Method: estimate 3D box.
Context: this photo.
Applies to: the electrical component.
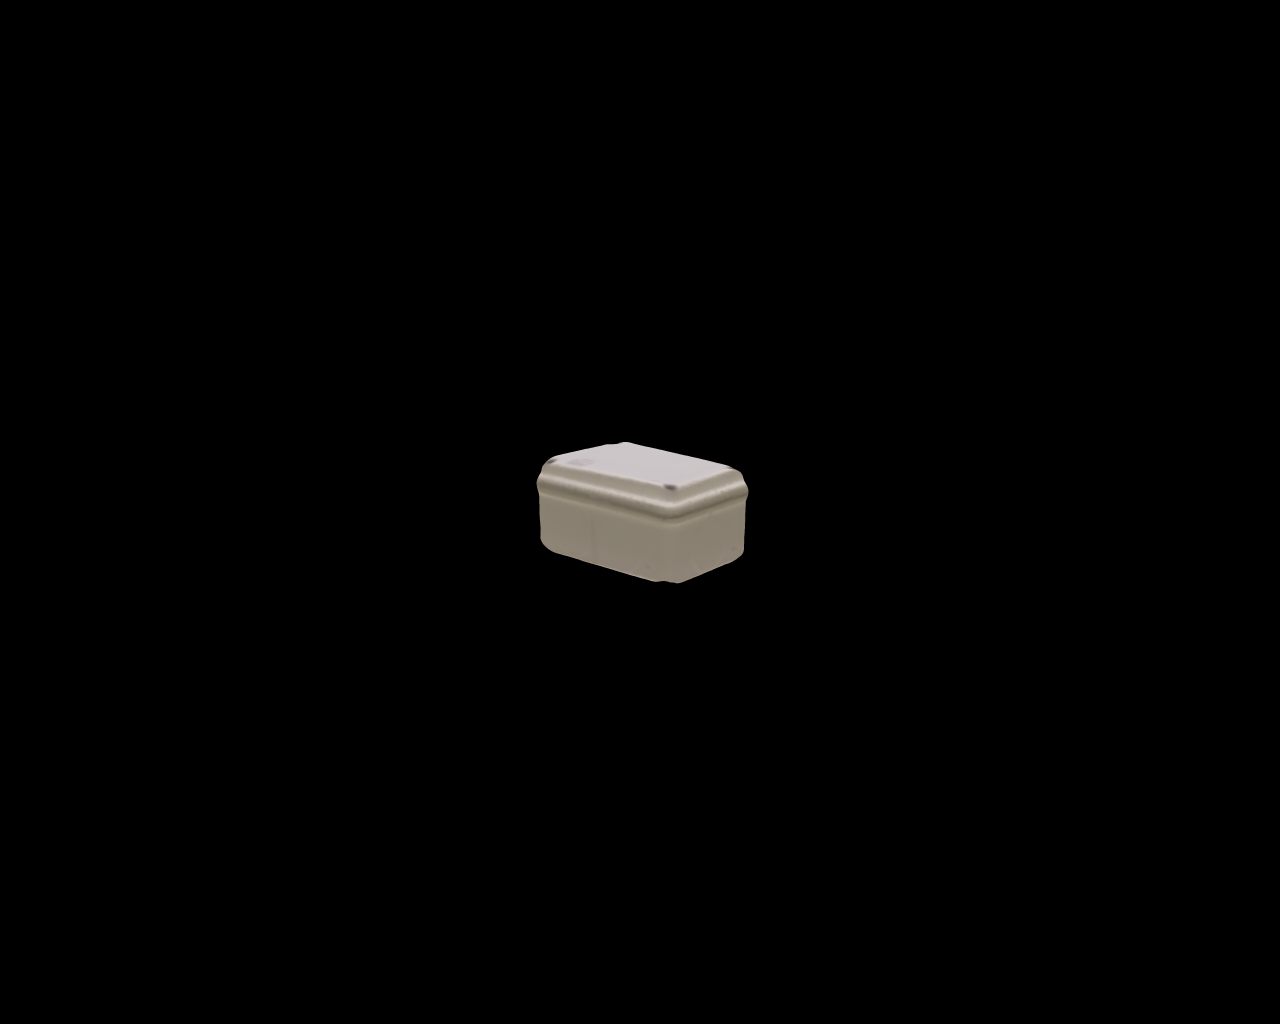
[{"bbox_3d":[0.001,-0.003,0.650,0.113,0.057,0.078,15,22,40],"label":"electrical component"}]
